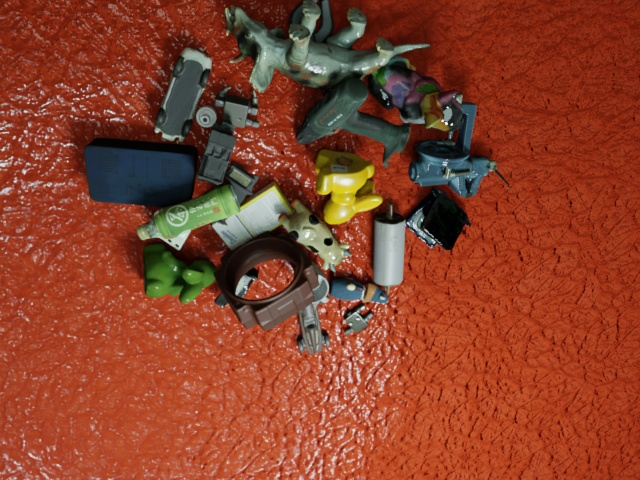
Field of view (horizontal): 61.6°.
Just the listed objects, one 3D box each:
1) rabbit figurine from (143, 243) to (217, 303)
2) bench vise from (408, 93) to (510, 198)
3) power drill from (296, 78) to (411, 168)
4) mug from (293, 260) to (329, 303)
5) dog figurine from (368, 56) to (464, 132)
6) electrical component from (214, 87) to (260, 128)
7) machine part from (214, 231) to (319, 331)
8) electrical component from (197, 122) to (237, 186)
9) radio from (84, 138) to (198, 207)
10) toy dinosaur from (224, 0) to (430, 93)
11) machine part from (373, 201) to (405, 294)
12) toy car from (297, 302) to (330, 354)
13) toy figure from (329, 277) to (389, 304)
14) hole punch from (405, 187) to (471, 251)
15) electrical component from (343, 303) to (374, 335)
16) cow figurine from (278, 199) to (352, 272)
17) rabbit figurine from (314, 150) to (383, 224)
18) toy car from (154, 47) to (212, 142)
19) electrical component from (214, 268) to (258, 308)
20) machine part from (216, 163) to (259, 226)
[{"bbox_3d":[-0.324,0.076,1.262,0.170,0.159,0.121,-2,104,-22],"label":"rabbit figurine"},{"bbox_3d":[0.314,-0.210,1.213,0.224,0.129,0.240,0,120,-5],"label":"bench vise"},{"bbox_3d":[0.074,-0.237,1.148,0.207,0.086,0.232,29,150,-10],"label":"power drill"},{"bbox_3d":[-0.017,0.099,1.316,0.081,0.107,0.109,-43,116,13],"label":"mug"},{"bbox_3d":[0.202,-0.297,1.110,0.191,0.219,0.108,34,102,-19],"label":"dog figurine"},{"bbox_3d":[-0.179,-0.288,1.167,0.102,0.045,0.078,6,141,-6],"label":"electrical component"},{"bbox_3d":[-0.121,0.086,1.207,0.201,0.202,0.087,-30,138,-12],"label":"machine part"},{"bbox_3d":[-0.220,-0.186,1.157,0.058,0.115,0.134,18,91,-15],"label":"electrical component"},{"bbox_3d":[-0.391,-0.146,1.188,0.230,0.073,0.131,4,113,-7],"label":"radio"},{"bbox_3d":[0.008,-0.361,1.078,0.405,0.131,0.192,7,155,-24],"label":"toy dinosaur"},{"bbox_3d":[0.169,0.023,1.319,0.079,0.079,0.243,-2,114,-5],"label":"machine part"},{"bbox_3d":[-0.025,0.215,1.396,0.089,0.053,0.201,-10,113,-6],"label":"toy car"},{"bbox_3d":[0.101,0.130,1.366,0.154,0.064,0.057,9,96,-9],"label":"toy figure"},{"bbox_3d":[0.283,-0.046,1.309,0.142,0.092,0.116,39,75,-17],"label":"hole punch"},{"bbox_3d":[0.094,0.212,1.422,0.094,0.021,0.063,-39,111,12],"label":"electrical component"},{"bbox_3d":[-0.003,-0.004,1.257,0.085,0.127,0.194,-42,146,6],"label":"cow figurine"},{"bbox_3d":[0.057,-0.113,1.246,0.162,0.122,0.173,-2,128,-16],"label":"rabbit figurine"},{"bbox_3d":[-0.291,-0.304,1.141,0.073,0.056,0.201,19,111,-20],"label":"toy car"},{"bbox_3d":[-0.213,0.111,1.330,0.075,0.048,0.119,32,107,-17],"label":"electrical component"},{"bbox_3d":[-0.204,-0.102,1.224,0.084,0.039,0.139,31,90,7],"label":"machine part"}]
